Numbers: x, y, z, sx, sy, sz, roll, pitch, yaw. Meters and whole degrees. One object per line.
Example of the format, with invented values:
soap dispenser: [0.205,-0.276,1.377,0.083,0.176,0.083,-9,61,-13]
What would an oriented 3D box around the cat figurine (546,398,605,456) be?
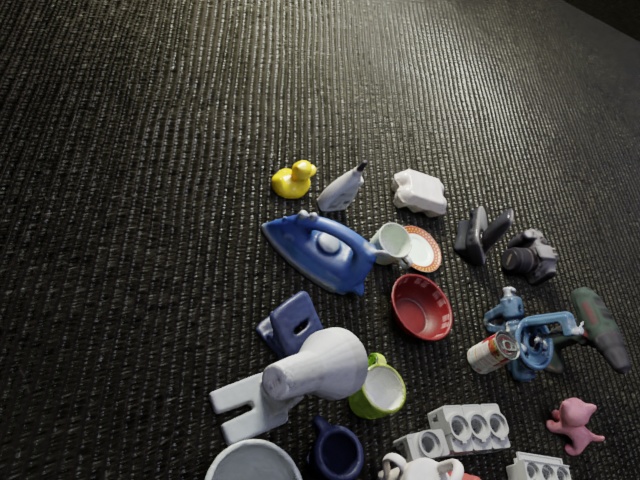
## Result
cat figurine: [0.575,0.407,1.280,0.128,0.117,0.067,49,48,7]

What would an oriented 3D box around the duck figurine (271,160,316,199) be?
duck figurine: [-0.054,-0.145,1.298,0.105,0.086,0.077,-16,69,-38]

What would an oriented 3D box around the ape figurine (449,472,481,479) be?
ape figurine: [0.268,0.467,1.071,0.078,0.092,0.076,4,57,-29]

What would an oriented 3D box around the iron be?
iron: [0.011,0.004,1.198,0.259,0.141,0.119,31,48,-10]

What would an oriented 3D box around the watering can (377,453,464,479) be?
watering can: [0.185,0.430,0.976,0.173,0.193,0.101,29,49,-11]

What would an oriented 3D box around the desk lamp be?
desk lamp: [-0.048,0.241,0.951,0.204,0.213,0.118,-14,67,-37]

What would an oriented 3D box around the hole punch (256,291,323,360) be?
hole punch: [-0.047,0.165,1.087,0.101,0.091,0.109,49,48,7]

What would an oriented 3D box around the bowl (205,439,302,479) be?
bowl: [-0.112,0.405,0.895,0.168,0.074,0.167,16,53,-21]

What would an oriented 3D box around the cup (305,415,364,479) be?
cup: [0.007,0.364,0.981,0.092,0.094,0.117,-22,73,-39]

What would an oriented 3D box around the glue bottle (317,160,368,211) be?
glue bottle: [0.062,-0.125,1.296,0.078,0.173,0.037,-5,62,-33]

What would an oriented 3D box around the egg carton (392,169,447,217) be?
egg carton: [0.257,-0.120,1.480,0.151,0.069,0.107,14,53,-23]

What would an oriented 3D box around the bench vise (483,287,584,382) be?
bench vise: [0.475,0.195,1.295,0.122,0.219,0.207,-20,71,-39]

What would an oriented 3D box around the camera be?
camera: [0.554,0.038,1.532,0.137,0.100,0.143,5,57,-29]

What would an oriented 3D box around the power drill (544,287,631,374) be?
power drill: [0.618,0.239,1.360,0.076,0.208,0.229,15,53,-22]

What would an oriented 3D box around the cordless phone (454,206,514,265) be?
cordless phone: [0.433,-0.036,1.452,0.094,0.184,0.147,26,49,-13]
